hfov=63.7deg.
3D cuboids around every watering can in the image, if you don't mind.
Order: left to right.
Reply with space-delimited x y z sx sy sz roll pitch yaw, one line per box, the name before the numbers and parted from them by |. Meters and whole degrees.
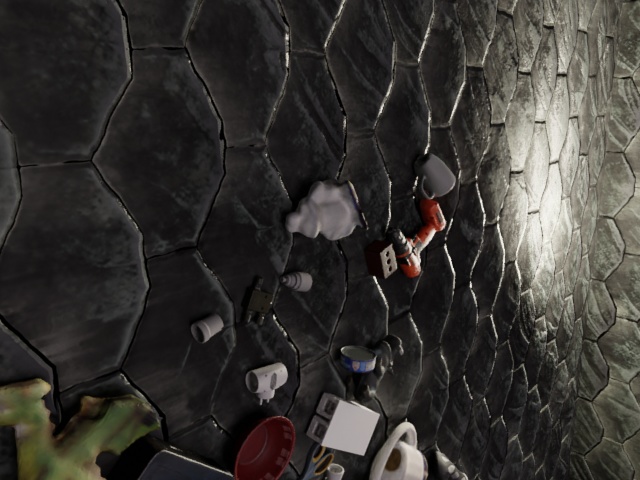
watering can | 0.189 0.676 1.411 0.221 0.104 0.352 43 68 -43

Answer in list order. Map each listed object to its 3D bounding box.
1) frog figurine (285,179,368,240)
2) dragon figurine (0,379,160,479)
frog figurine | 0.003 -0.054 1.081 0.159 0.125 0.134 -21 131 -2
dragon figurine | -0.331 0.354 0.765 0.405 0.121 0.247 47 60 -25
